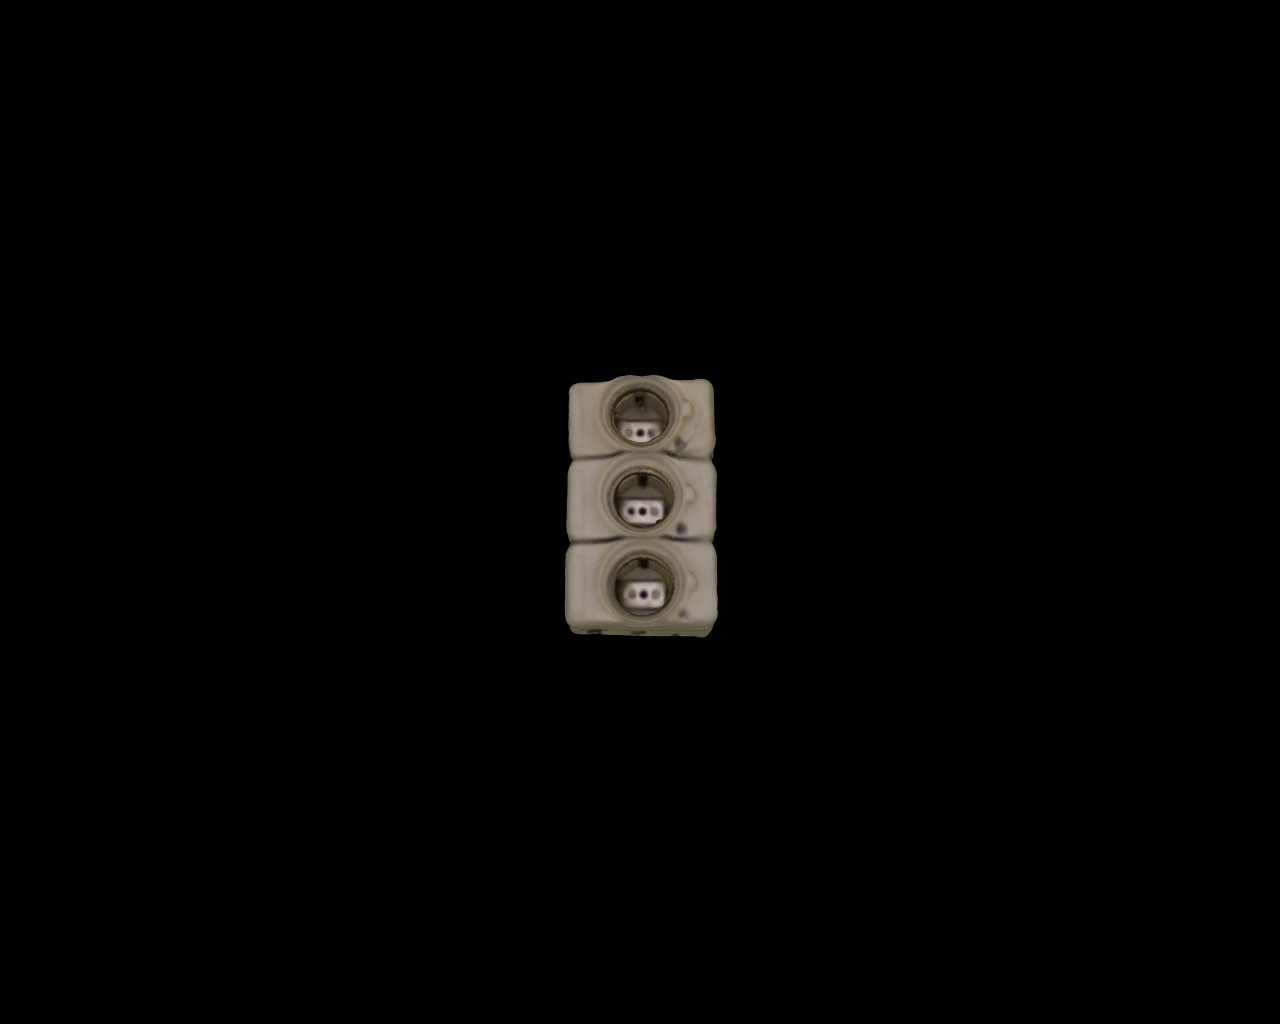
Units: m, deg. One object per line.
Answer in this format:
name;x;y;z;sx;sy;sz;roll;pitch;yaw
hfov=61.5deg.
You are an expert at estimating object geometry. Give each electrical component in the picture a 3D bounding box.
electrical component;0.001;-0.003;0.650;0.089;0.150;0.061;0;-15;0
